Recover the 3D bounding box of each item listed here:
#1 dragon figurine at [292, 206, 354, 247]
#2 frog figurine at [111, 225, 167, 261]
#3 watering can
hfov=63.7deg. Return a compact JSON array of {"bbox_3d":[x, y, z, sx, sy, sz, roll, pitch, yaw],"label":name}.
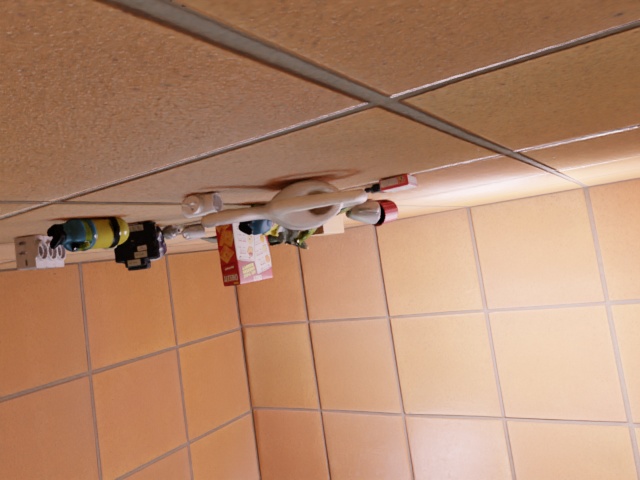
[{"bbox_3d":[0.005,-0.081,1.616,0.244,0.122,0.410,-29,-175,-9],"label":"dragon figurine"},{"bbox_3d":[-0.563,0.019,1.599,0.160,0.121,0.139,-19,-160,-14],"label":"frog figurine"},{"bbox_3d":[-0.074,-0.068,1.118,0.348,0.104,0.224,-9,179,-6],"label":"watering can"}]
